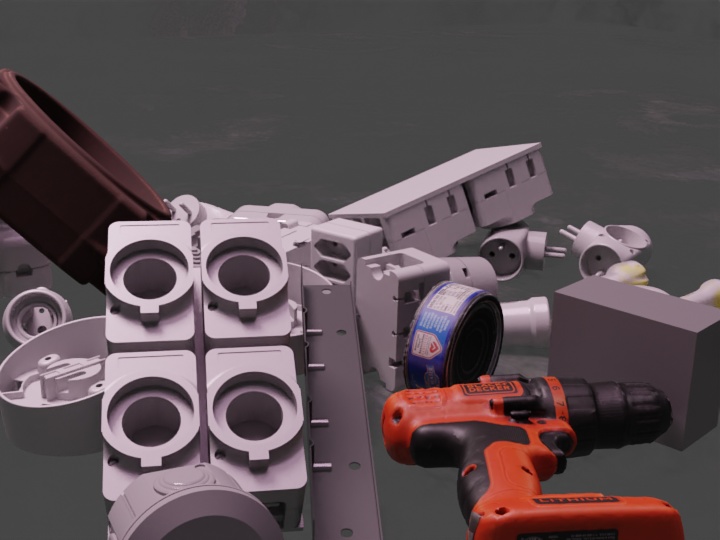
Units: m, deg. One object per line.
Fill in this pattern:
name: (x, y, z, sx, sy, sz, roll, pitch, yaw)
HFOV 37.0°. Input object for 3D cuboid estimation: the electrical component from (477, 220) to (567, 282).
electrical component: (0.156, -0.019, 1.024, 0.079, 0.043, 0.077, 6, 19, 13)

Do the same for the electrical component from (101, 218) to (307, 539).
electrical component: (-0.092, 0.055, 0.620, 0.105, 0.060, 0.186, -2, 51, -10)

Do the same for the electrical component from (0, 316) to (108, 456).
electrical component: (-0.182, 0.075, 0.691, 0.099, 0.064, 0.099, 1, 19, 0)

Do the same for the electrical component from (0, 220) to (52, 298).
electrical component: (-0.316, -0.019, 0.968, 0.054, 0.059, 0.095, -10, 22, -31)

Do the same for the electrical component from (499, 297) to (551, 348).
electrical component: (0.125, 0.042, 0.849, 0.046, 0.040, 0.040, -4, 18, 4)

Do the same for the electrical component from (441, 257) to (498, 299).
electrical component: (0.083, 0.015, 0.902, 0.047, 0.055, 0.055, -6, 20, -30)

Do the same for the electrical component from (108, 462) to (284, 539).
electrical component: (-0.079, 0.133, 0.504, 0.080, 0.080, 0.051, -7, 14, -22)

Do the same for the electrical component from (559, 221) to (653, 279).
electrical component: (0.227, -0.021, 1.016, 0.079, 0.044, 0.077, 31, 30, 23)

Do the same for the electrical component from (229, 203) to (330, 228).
electrical component: (-0.078, -0.030, 1.024, 0.095, 0.053, 0.059, 4, 19, 9)

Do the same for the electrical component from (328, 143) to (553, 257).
electrical component: (0.080, -0.059, 1.031, 0.186, 0.060, 0.105, -25, 14, -26)

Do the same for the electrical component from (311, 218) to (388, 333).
electrical component: (0.000, 0.000, 0.895, 0.047, 0.083, 0.076, 15, 23, 34)

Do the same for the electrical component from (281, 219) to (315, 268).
electrical component: (-0.066, 0.001, 0.920, 0.079, 0.063, 0.121, 12, 21, 28)

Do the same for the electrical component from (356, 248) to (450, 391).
electrical component: (0.034, 0.034, 0.786, 0.056, 0.089, 0.050, -12, 23, -34)

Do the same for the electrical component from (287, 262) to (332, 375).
electrical component: (-0.065, 0.038, 0.807, 0.099, 0.064, 0.099, 1, 19, 0)

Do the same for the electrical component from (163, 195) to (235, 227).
electrical component: (-0.164, -0.048, 1.050, 0.077, 0.043, 0.079, 11, -21, 26)

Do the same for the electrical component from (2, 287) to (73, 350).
electrical component: (-0.233, 0.041, 0.782, 0.048, 0.066, 0.055, -2, -14, -11)

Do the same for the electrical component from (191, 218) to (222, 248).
electrical component: (-0.133, -0.014, 0.969, 0.078, 0.058, 0.057, 9, 23, 22)

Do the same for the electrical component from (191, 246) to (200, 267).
electrical component: (-0.109, 0.038, 0.738, 0.100, 0.099, 0.048, 21, 24, 10)
